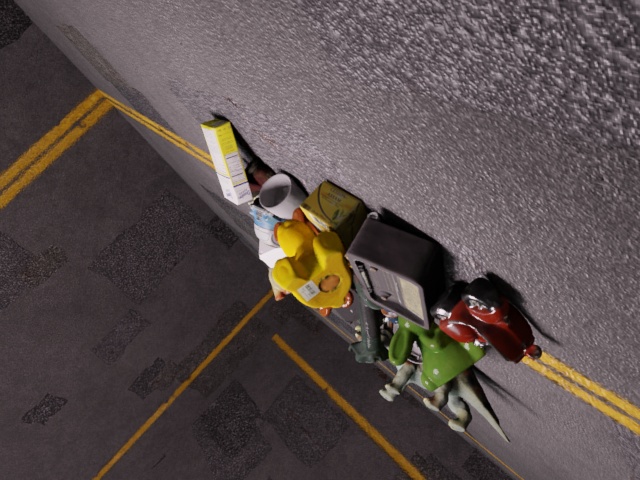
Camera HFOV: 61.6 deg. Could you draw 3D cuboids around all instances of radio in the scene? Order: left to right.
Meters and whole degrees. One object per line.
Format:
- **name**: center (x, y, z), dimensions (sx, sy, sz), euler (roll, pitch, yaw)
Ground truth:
- **radio**: center (0.128, 0.059, 0.867), dimensions (0.131, 0.073, 0.229), euler (24, 162, 23)

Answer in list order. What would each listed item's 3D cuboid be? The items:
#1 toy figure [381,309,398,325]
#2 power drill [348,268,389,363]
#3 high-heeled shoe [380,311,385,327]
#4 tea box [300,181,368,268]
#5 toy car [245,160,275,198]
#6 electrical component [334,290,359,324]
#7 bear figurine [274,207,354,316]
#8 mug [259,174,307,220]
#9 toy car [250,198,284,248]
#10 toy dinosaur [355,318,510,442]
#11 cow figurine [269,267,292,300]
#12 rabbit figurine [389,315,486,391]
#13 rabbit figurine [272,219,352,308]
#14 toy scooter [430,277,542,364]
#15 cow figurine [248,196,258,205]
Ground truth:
- **toy figure**: center (0.163, 0.142, 1.186), dimensions (0.064, 0.058, 0.154), euler (23, 160, 27)
- **power drill**: center (0.095, 0.134, 1.106), dimensions (0.086, 0.207, 0.232), euler (0, -171, -12)
- **high-heeled shoe**: center (0.094, 0.136, 1.374), dimensions (0.145, 0.086, 0.248), euler (36, 161, 32)
- **tea box**: center (0.047, -0.016, 0.948), dimensions (0.098, 0.068, 0.169), euler (35, 168, 38)
- **toy car**: center (-0.152, -0.143, 1.251), dimensions (0.089, 0.053, 0.202), euler (40, 168, -20)
- **electrical component**: center (0.083, 0.128, 1.250), dimensions (0.115, 0.058, 0.134), euler (45, 137, -10)
- **bear figurine**: center (-0.010, 0.048, 1.074), dimensions (0.132, 0.196, 0.120), euler (8, 159, -32)
- **mug**: center (-0.071, -0.080, 1.124), dimensions (0.110, 0.081, 0.107), euler (27, 171, 44)
- **toy car**: center (-0.095, -0.032, 1.234), dimensions (0.109, 0.103, 0.161), euler (24, -172, 35)
- **toy dinosaur**: center (0.268, 0.308, 1.250), dimensions (0.405, 0.192, 0.131), euler (18, 153, 29)
- **cow figurine**: center (-0.053, 0.072, 1.432), dimensions (0.085, 0.195, 0.127), euler (-33, 78, 50)
- **rabbit figurine**: center (0.204, 0.187, 1.024), dimensions (0.170, 0.159, 0.121), euler (56, -176, 17)
- **rabbit figurine**: center (-0.011, 0.029, 0.928), dimensions (0.162, 0.122, 0.173), euler (40, -172, -45)
- **toy scooter**: center (0.238, 0.120, 0.762), dimensions (0.135, 0.075, 0.184), euler (41, 165, 3)
- **cow figurine**: center (-0.138, -0.085, 1.416), dimensions (0.098, 0.068, 0.167), euler (44, 171, 31)
